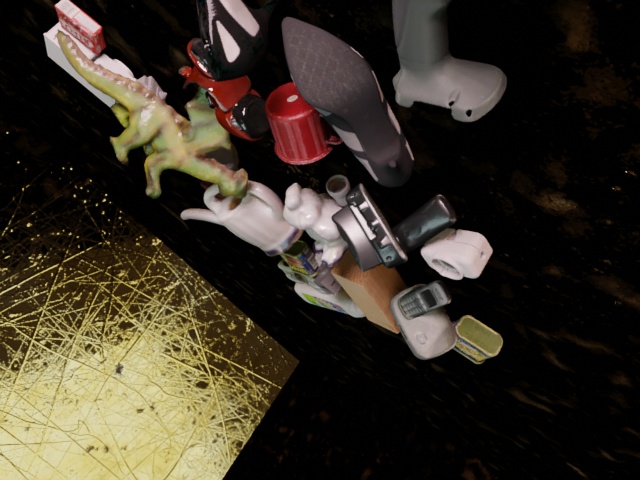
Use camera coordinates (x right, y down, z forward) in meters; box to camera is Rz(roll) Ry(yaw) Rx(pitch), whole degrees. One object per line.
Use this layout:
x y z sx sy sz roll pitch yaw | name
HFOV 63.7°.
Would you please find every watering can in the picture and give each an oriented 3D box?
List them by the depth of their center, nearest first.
-0.176 -0.050 1.180 0.222 0.106 0.345 36 -28 -25 | watering can

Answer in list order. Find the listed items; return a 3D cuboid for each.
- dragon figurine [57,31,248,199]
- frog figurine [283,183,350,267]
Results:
-0.263 -0.221 0.923 0.241 0.403 0.125 -18 32 20 | dragon figurine
0.003 -0.047 0.929 0.122 0.157 0.140 -21 28 12 | frog figurine
